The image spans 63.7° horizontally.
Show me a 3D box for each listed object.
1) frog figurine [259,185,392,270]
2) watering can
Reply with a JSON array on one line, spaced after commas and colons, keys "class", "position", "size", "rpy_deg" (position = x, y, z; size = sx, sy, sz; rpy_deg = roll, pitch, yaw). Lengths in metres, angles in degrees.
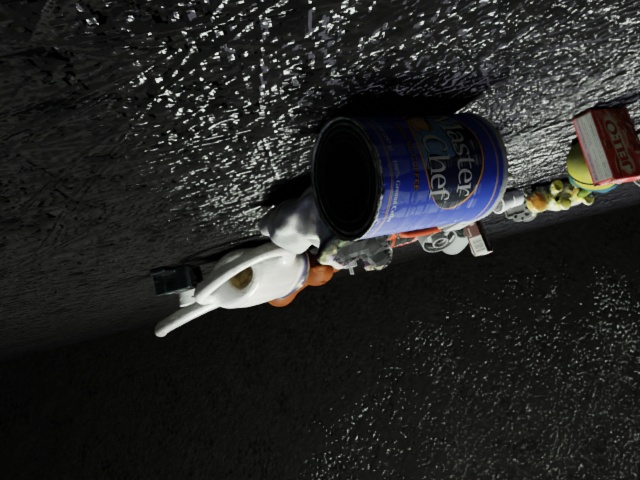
[{"class": "frog figurine", "position": [0.002, -0.032, 0.635], "size": [0.138, 0.120, 0.161], "rpy_deg": [-18, -149, -36]}, {"class": "watering can", "position": [-0.160, 0.090, 1.010], "size": [0.343, 0.105, 0.225], "rpy_deg": [-36, 161, 32]}]
